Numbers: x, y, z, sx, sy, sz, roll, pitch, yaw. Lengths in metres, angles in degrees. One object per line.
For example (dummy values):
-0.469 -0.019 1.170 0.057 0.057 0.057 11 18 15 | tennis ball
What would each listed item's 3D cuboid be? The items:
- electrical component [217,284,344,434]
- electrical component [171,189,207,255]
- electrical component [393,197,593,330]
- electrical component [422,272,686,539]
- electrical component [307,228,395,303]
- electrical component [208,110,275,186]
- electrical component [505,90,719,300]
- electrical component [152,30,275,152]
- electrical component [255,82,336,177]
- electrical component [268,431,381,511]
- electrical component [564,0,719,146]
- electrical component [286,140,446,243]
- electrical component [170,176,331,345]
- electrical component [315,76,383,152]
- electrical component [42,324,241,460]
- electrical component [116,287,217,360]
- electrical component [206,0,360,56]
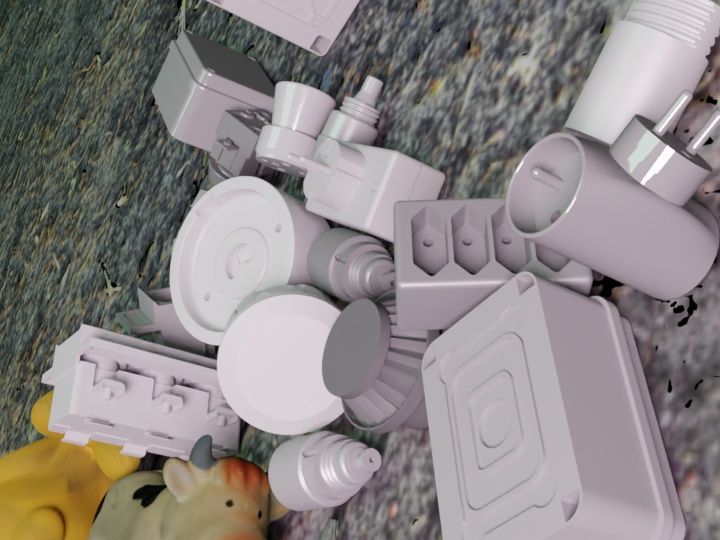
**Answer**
-0.040 0.048 0.607 0.080 0.080 0.051 -64 12 8 | electrical component
-0.112 -0.026 0.814 0.066 0.048 0.055 20 81 60 | electrical component
0.058 0.007 0.495 0.075 0.083 0.047 86 -178 -56 | electrical component
0.075 0.068 0.434 0.078 0.057 0.113 -43 39 38 | electrical component
0.000 0.000 0.618 0.078 0.040 0.040 22 90 60 | electrical component
-0.084 -0.085 0.798 0.048 0.066 0.055 39 118 24 | electrical component
0.110 -0.034 0.422 0.079 0.077 0.043 -55 32 22 | electrical component
-0.114 -0.139 0.858 0.057 0.078 0.113 -61 30 19 | electrical component
-0.045 -0.098 0.752 0.045 0.045 0.055 5 76 59 | electrical component
-0.016 0.106 0.576 0.078 0.040 0.040 -24 52 51 | electrical component
0.126 -0.089 0.466 0.081 0.043 0.043 -64 30 7 | electrical component
-0.008 -0.052 0.628 0.083 0.076 0.047 22 90 60 | electrical component
-0.063 -0.001 0.692 0.108 0.060 0.108 -11 71 36 | electrical component
-0.003 -0.095 0.691 0.035 0.035 0.061 28 93 60 | electrical component
-0.138 0.086 0.706 0.079 0.121 0.063 -32 48 46 | electrical component
-0.128 0.043 0.768 0.042 0.081 0.063 -154 58 -62 | electrical component
-0.048 -0.228 0.777 0.108 0.109 0.056 -55 35 23 | electrical component
